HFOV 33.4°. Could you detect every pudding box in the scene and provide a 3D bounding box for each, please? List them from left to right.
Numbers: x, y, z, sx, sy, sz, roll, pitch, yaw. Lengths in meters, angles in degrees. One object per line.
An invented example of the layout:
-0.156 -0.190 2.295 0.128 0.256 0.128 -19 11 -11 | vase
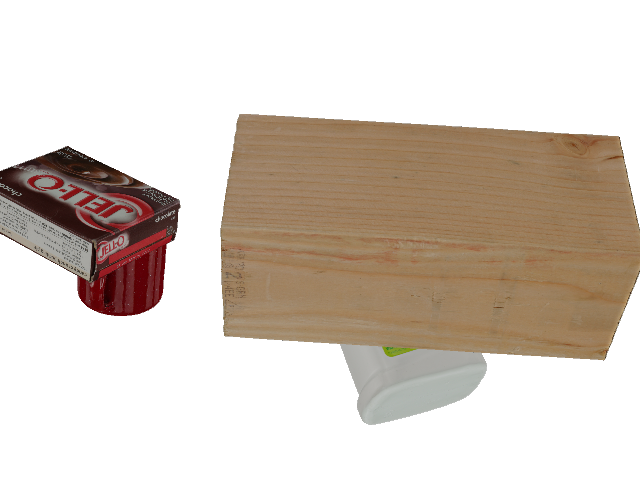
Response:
-0.170 -0.021 0.750 0.114 0.039 0.089 23 30 24 | pudding box

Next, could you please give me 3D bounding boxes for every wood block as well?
0.054 -0.001 0.575 0.206 0.091 0.090 3 -43 0 | wood block

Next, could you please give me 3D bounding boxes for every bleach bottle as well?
0.036 0.015 0.844 0.102 0.251 0.068 -11 -32 -21 | bleach bottle

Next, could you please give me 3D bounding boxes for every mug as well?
-0.190 0.024 1.001 0.093 0.081 0.117 10 29 3 | mug
